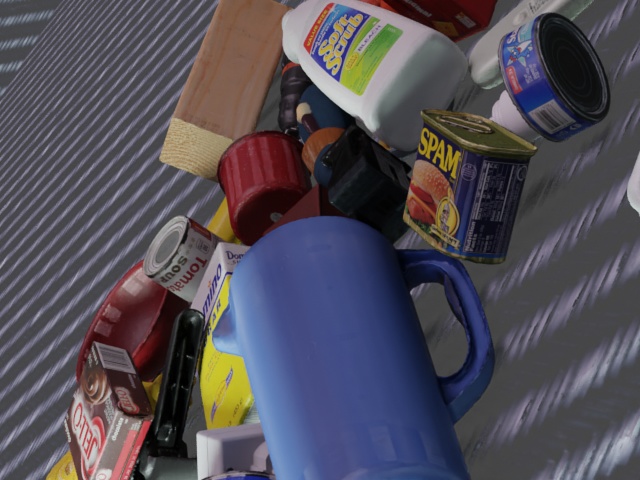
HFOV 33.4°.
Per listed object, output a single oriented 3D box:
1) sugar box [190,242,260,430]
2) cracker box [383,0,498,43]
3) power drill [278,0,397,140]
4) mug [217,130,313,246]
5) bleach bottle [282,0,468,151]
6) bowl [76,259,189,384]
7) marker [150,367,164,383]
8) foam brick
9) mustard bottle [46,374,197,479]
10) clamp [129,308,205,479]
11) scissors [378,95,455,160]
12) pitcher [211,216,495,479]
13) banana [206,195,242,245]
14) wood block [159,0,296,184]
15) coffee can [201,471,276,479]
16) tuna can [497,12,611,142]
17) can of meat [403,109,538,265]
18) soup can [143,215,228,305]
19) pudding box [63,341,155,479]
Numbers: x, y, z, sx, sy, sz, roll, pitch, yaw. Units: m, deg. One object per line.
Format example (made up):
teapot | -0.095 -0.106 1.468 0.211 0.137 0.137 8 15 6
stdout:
sugar box | -0.068 0.093 0.878 0.093 0.048 0.176 -64 30 32
cracker box | 0.102 -0.308 0.968 0.072 0.164 0.213 -18 45 54
power drill | 0.030 -0.205 1.088 0.188 0.057 0.184 -28 41 41
mug | -0.050 -0.033 1.009 0.081 0.093 0.117 -104 24 -50
bleach bottle | 0.026 -0.165 0.962 0.102 0.068 0.251 -55 35 2
bowl | -0.184 0.095 1.106 0.162 0.055 0.162 -39 31 29
marker | -0.140 0.121 1.045 0.121 0.020 0.020 -49 27 13
foam brick | -0.006 0.001 0.924 0.078 0.051 0.053 -40 33 31
mustard bottle | -0.180 0.189 0.994 0.192 0.058 0.096 -46 27 17
clamp | -0.129 0.170 0.887 0.210 0.036 0.164 -56 32 40
scissors | 0.094 -0.079 0.889 0.096 0.016 0.202 -46 28 22
pitcher | 0.028 0.098 0.695 0.149 0.144 0.243 -57 28 25
banana | -0.092 -0.029 1.114 0.198 0.037 0.070 -59 27 -7
wood block | -0.103 -0.177 1.212 0.091 0.090 0.206 120 168 -57
coffee can | -0.049 0.235 0.678 0.103 0.102 0.140 -40 31 28
tuna can | 0.163 -0.113 0.737 0.034 0.086 0.086 -28 38 41
can of meat | 0.102 -0.039 0.755 0.102 0.057 0.084 -129 46 -63
soup can | -0.106 0.030 0.999 0.069 0.102 0.068 -39 31 29
pudding box | -0.183 0.155 0.914 0.090 0.039 0.114 -66 27 16
